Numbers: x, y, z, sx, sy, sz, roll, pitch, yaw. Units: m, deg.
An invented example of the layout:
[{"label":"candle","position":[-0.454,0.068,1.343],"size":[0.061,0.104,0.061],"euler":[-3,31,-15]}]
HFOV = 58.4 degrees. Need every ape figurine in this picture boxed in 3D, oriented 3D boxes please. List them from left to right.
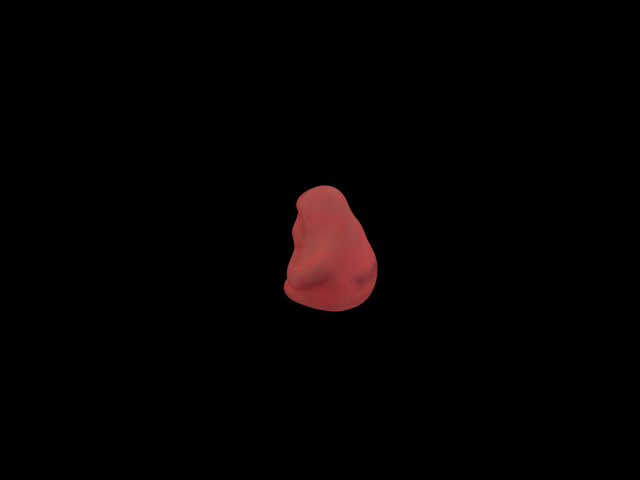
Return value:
[{"label":"ape figurine","position":[0.004,0.001,0.400],"size":[0.076,0.092,0.078],"euler":[26,45,28]}]
